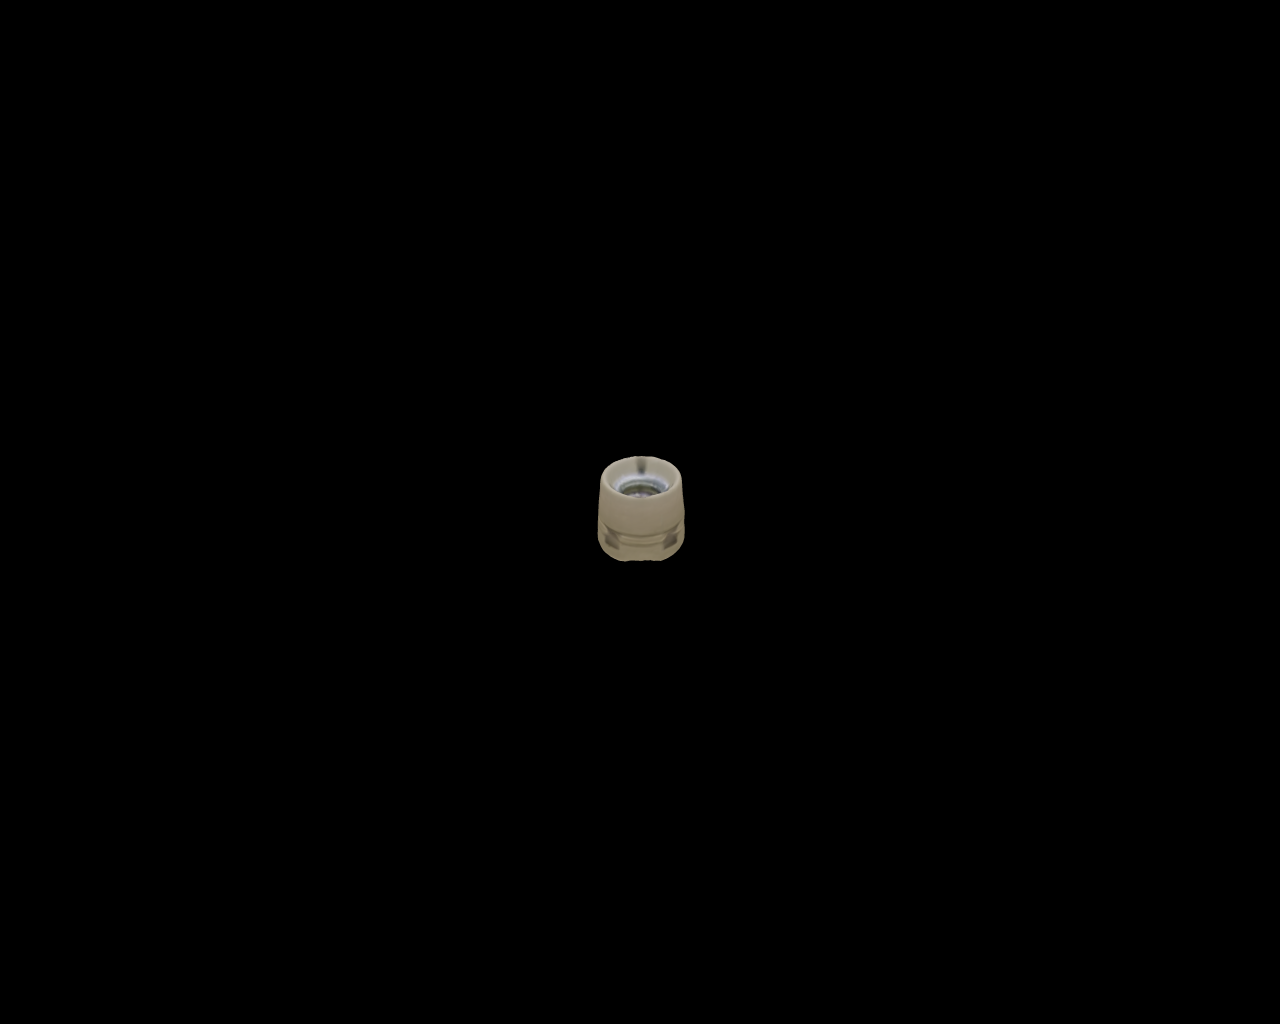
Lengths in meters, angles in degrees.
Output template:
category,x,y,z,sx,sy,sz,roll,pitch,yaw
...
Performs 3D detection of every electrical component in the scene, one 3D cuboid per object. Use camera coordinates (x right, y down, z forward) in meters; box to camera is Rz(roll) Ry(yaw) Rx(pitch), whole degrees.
category,x,y,z,sx,sy,sz,roll,pitch,yaw
electrical component,0.001,-0.003,0.650,0.055,0.047,0.055,0,35,0
